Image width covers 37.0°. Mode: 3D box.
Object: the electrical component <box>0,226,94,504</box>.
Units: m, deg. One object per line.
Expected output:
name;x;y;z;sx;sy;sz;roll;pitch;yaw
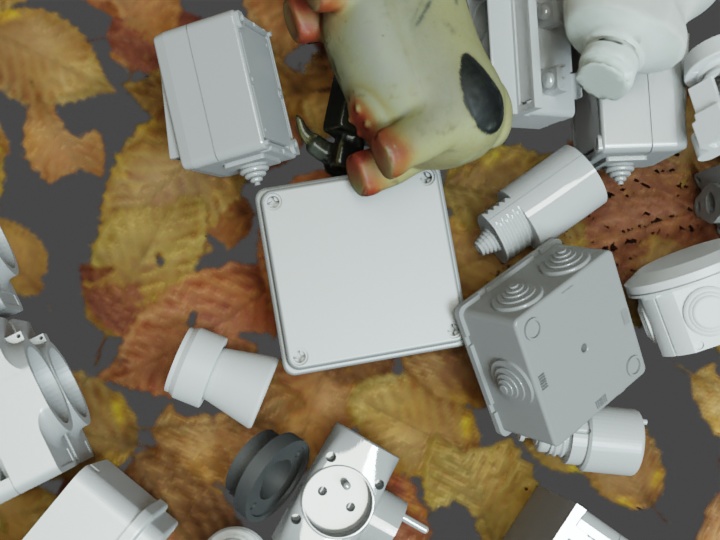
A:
electrical component;-0.215;0.033;0.593;0.060;0.105;0.186;-26;88;-6

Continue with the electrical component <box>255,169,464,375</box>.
electrical component;0.000;0.000;0.636;0.109;0.056;0.108;-10;86;-5

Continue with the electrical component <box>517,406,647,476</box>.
electrical component;0.134;0.100;0.646;0.078;0.040;0.040;6;85;-3

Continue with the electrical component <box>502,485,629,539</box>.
electrical component;0.095;0.206;0.609;0.062;0.089;0.150;35;84;-1

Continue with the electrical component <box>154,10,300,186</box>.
electrical component;-0.079;-0.094;0.631;0.061;0.062;0.096;-14;87;14

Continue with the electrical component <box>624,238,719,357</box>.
electrical component;0.203;0.015;0.640;0.080;0.080;0.051;-22;93;-6

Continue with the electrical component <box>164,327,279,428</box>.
electrical component;-0.081;0.062;0.631;0.055;0.045;0.045;22;84;-2

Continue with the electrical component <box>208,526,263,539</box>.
electrical component;-0.071;0.166;0.610;0.040;0.078;0.040;1;71;-2

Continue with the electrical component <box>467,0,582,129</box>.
electrical component;0.092;-0.148;0.651;0.063;0.079;0.121;-1;85;-26

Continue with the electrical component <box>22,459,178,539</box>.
electrical component;-0.160;0.168;0.600;0.057;0.078;0.113;39;84;2

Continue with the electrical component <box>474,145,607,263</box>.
electrical component;0.104;-0.035;0.654;0.081;0.043;0.043;-35;89;-6

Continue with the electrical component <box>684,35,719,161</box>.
electrical component;0.212;-0.101;0.607;0.048;0.066;0.055;6;65;-42

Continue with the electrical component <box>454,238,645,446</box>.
electrical component;0.112;0.041;0.617;0.100;0.048;0.099;-33;114;-28

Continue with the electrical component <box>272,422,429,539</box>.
electrical component;0.001;0.142;0.631;0.079;0.044;0.077;30;83;-2

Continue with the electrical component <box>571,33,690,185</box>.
electrical component;0.165;-0.100;0.654;0.061;0.061;0.096;-2;85;-5
